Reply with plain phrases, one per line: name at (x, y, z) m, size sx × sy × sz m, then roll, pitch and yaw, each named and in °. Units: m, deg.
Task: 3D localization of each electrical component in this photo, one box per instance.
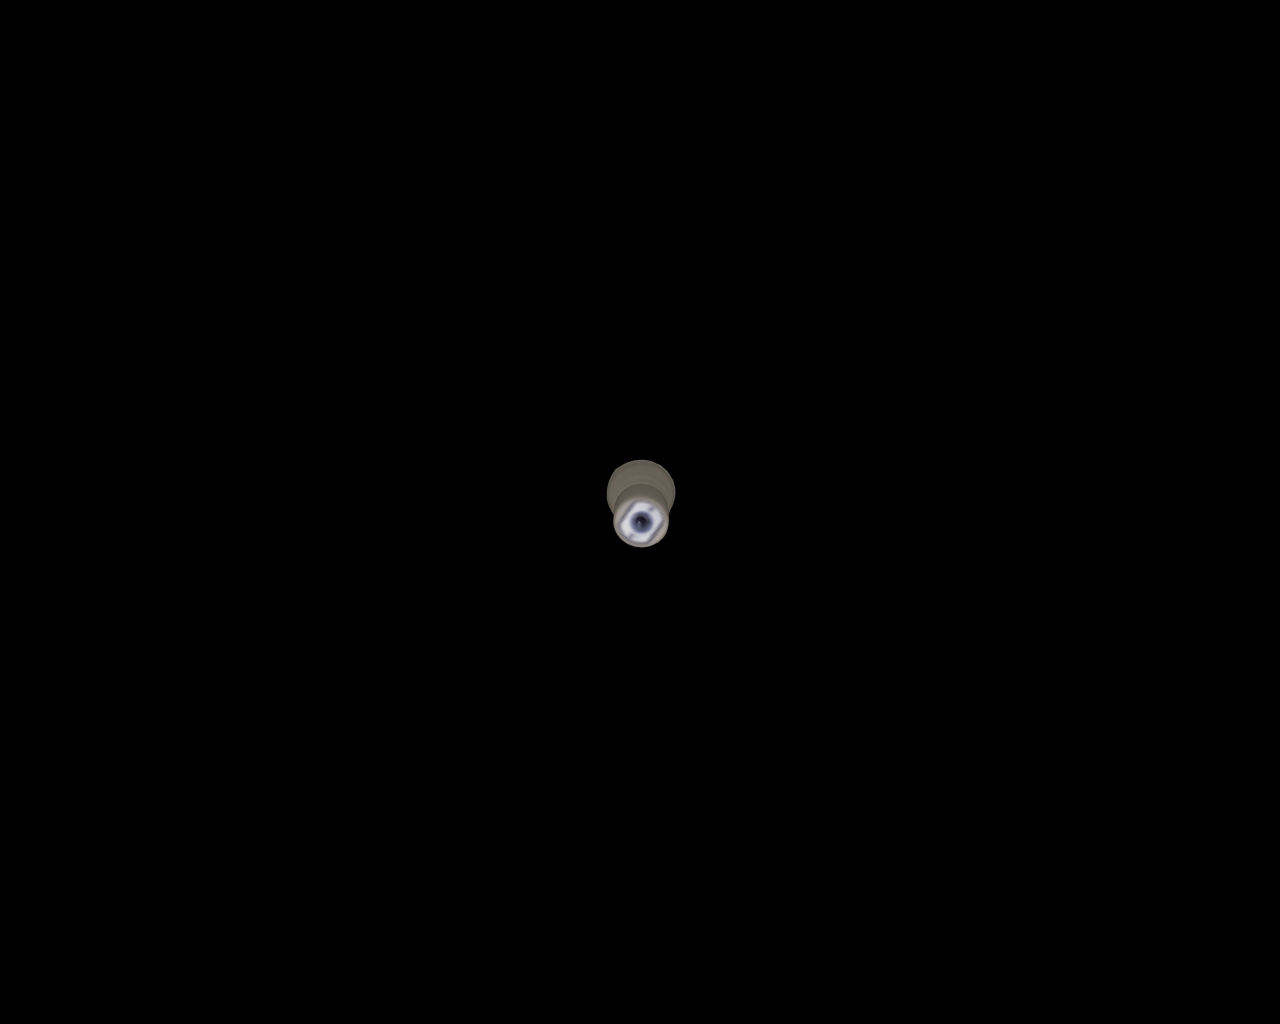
electrical component at (0.001, -0.003, 0.650) m, size 0.044 × 0.044 × 0.065 m, roll 0°, pitch 18°, yaw 0°
